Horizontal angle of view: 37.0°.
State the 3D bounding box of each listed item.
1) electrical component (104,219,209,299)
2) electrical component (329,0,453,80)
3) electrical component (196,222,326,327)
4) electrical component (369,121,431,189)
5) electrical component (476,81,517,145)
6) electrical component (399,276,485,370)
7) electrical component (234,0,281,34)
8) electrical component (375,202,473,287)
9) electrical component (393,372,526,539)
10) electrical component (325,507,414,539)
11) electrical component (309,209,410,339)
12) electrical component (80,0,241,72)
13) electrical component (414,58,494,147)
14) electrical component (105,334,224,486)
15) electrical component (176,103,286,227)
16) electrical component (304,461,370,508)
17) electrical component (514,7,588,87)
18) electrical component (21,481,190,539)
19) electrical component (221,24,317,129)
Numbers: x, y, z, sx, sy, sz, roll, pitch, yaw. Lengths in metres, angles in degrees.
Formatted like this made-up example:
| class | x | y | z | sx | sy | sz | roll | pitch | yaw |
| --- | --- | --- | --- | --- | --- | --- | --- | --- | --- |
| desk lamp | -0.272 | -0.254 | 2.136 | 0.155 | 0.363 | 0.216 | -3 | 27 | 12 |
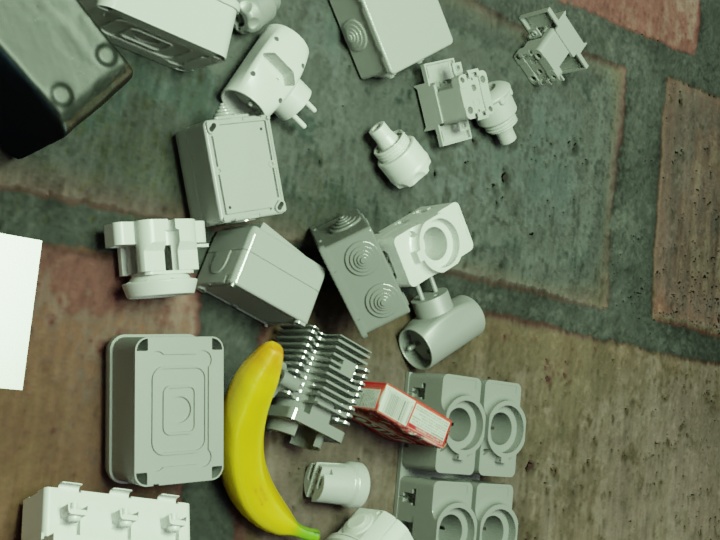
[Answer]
| class | x | y | z | sx | sy | sz | roll | pitch | yaw |
| --- | --- | --- | --- | --- | --- | --- | --- | --- | --- |
| electrical component | -0.156 | -0.008 | 0.831 | 0.078 | 0.058 | 0.057 | -3 | 86 | -38 |
| electrical component | 0.028 | -0.232 | 0.996 | 0.100 | 0.048 | 0.099 | -34 | 108 | -35 |
| electrical component | -0.076 | 0.006 | 0.890 | 0.096 | 0.062 | 0.061 | 32 | 68 | -33 |
| electrical component | 0.034 | -0.109 | 0.997 | 0.062 | 0.043 | 0.043 | 49 | 60 | -24 |
| electrical component | 0.138 | -0.156 | 1.083 | 0.048 | 0.048 | 0.062 | -47 | 122 | -30 |
| electrical component | 0.072 | 0.042 | 1.018 | 0.077 | 0.043 | 0.079 | -29 | 105 | -36 |
| electrical component | -0.084 | -0.227 | 0.916 | 0.061 | 0.035 | 0.035 | -44 | 114 | -34 |
| electrical component | 0.057 | -0.023 | 1.002 | 0.089 | 0.056 | 0.050 | -31 | 106 | -35 |
| electrical component | 0.094 | 0.195 | 1.015 | 0.105 | 0.060 | 0.186 | 12 | 80 | -38 |
| electrical component | 0.010 | 0.249 | 0.933 | 0.051 | 0.080 | 0.080 | -42 | 112 | -38 |
| electrical component | 0.000 | 0.000 | 0.927 | 0.048 | 0.099 | 0.099 | -26 | 106 | -1 |
| electrical component | -0.158 | -0.203 | 0.828 | 0.113 | 0.078 | 0.057 | 18 | 79 | -36 |
| electrical component | 0.092 | -0.163 | 1.034 | 0.042 | 0.064 | 0.081 | -20 | 100 | -36 |
| electrical component | -0.152 | 0.106 | 0.827 | 0.078 | 0.057 | 0.113 | 2 | 86 | -37 |
| electrical component | -0.108 | -0.085 | 0.871 | 0.062 | 0.061 | 0.096 | -12 | 94 | -37 |
| electrical component | -0.021 | 0.186 | 0.938 | 0.046 | 0.040 | 0.040 | 12 | 80 | -32 |
| electrical component | 0.199 | -0.233 | 1.137 | 0.081 | 0.042 | 0.063 | 49 | 61 | -25 |
| electrical component | -0.185 | 0.197 | 0.789 | 0.121 | 0.079 | 0.063 | 17 | 55 | -37 |
| electrical component | -0.068 | -0.154 | 0.918 | 0.079 | 0.043 | 0.077 | 43 | 63 | -28 |
